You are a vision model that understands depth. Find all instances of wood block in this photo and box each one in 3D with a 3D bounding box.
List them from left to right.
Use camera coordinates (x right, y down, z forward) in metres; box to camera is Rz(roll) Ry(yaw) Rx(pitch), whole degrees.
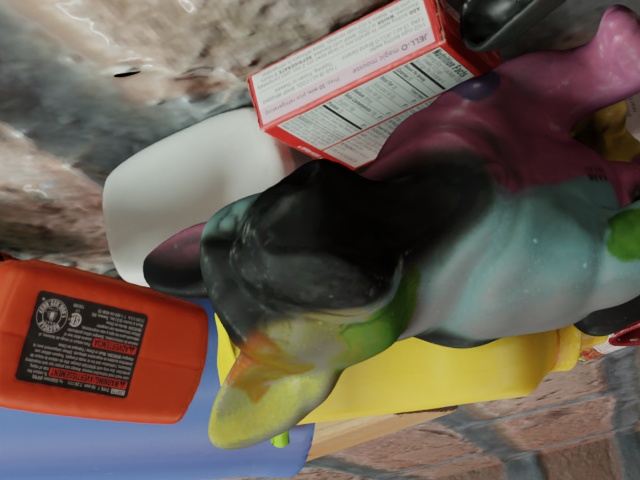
[{"bbox_3d":[0.008,0.138,0.950,0.090,0.090,0.207,6,154,-46],"label":"wood block"}]

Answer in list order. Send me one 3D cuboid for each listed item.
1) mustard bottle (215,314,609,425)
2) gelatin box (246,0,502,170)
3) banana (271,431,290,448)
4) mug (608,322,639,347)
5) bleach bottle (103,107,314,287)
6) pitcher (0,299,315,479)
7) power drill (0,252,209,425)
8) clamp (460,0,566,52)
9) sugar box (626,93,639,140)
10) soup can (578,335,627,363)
[{"bbox_3d":[0.049,0.050,0.517,0.191,0.058,0.096,-4,-170,-12],"label":"mustard bottle"},{"bbox_3d":[0.026,-0.066,0.452,0.089,0.030,0.073,-24,158,24],"label":"gelatin box"},{"bbox_3d":[0.040,0.051,0.600,0.198,0.037,0.069,-28,140,13],"label":"banana"},{"bbox_3d":[0.258,0.023,0.780,0.117,0.081,0.093,-12,162,2],"label":"mug"},{"bbox_3d":[-0.004,0.001,0.583,0.103,0.068,0.250,-20,163,23],"label":"bleach bottle"},{"bbox_3d":[-0.135,0.097,0.676,0.242,0.149,0.145,0,-164,-20],"label":"pitcher"},{"bbox_3d":[-0.136,0.037,0.491,0.184,0.057,0.188,16,174,-43],"label":"power drill"},{"bbox_3d":[0.115,-0.125,0.324,0.210,0.036,0.164,-17,161,11],"label":"clamp"},{"bbox_3d":[0.231,-0.075,0.534,0.176,0.048,0.093,-12,162,10],"label":"sugar box"},{"bbox_3d":[0.251,0.055,0.894,0.068,0.068,0.102,7,153,-45],"label":"soup can"}]
